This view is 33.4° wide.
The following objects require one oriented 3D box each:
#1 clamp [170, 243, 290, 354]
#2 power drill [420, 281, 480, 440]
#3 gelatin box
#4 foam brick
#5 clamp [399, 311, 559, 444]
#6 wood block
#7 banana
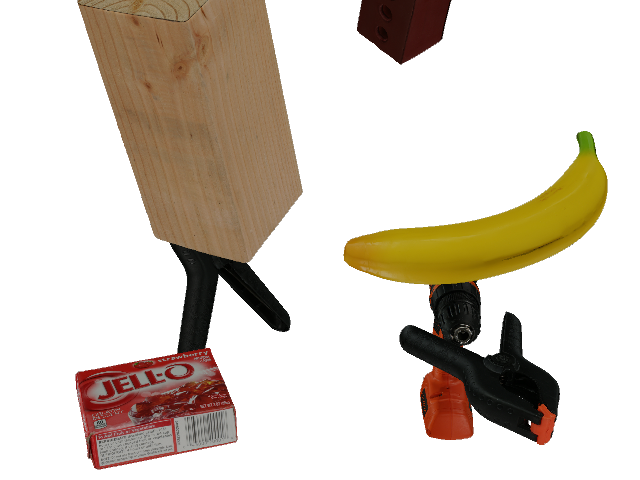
[{"bbox_3d":[-0.098,0.018,1.043,0.036,0.210,0.164,-10,1,35],"label":"clamp"},{"bbox_3d":[0.142,0.118,1.151,0.057,0.188,0.184,2,24,2],"label":"power drill"},{"bbox_3d":[-0.102,0.101,0.657,0.089,0.030,0.073,-9,25,-15],"label":"gelatin box"},{"bbox_3d":[0.068,-0.189,0.835,0.051,0.053,0.078,-37,-25,-28],"label":"foam brick"},{"bbox_3d":[0.160,0.112,0.929,0.120,0.039,0.172,-16,36,-25],"label":"clamp"},{"bbox_3d":[-0.085,-0.095,0.760,0.090,0.206,0.090,15,48,26],"label":"wood block"},{"bbox_3d":[0.114,-0.009,0.682,0.197,0.037,0.070,-23,44,-18],"label":"banana"}]
